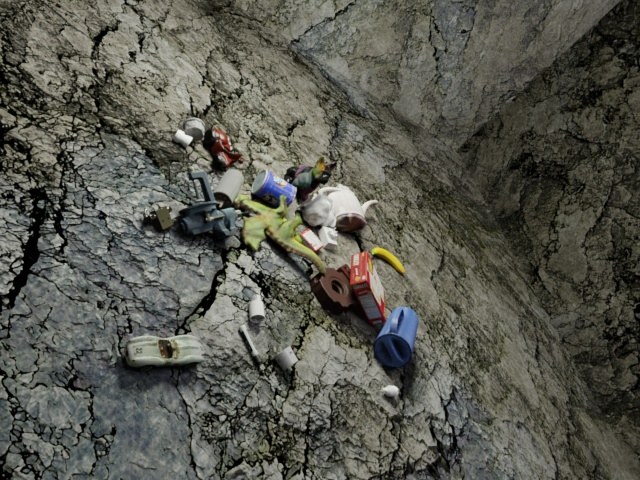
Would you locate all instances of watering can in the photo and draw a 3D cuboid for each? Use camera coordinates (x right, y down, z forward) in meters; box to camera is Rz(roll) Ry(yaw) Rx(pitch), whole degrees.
[{"bbox_3d":[0.144,-0.133,2.236,0.347,0.102,0.229,9,45,-31],"label":"watering can"}]

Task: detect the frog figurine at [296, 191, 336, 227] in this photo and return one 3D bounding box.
[{"bbox_3d":[0.006,-0.103,2.050,0.158,0.122,0.140,47,62,-14],"label":"frog figurine"}]

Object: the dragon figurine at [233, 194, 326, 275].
[{"bbox_3d":[-0.166,-0.017,1.782,0.245,0.119,0.415,-20,65,-38],"label":"dragon figurine"}]
